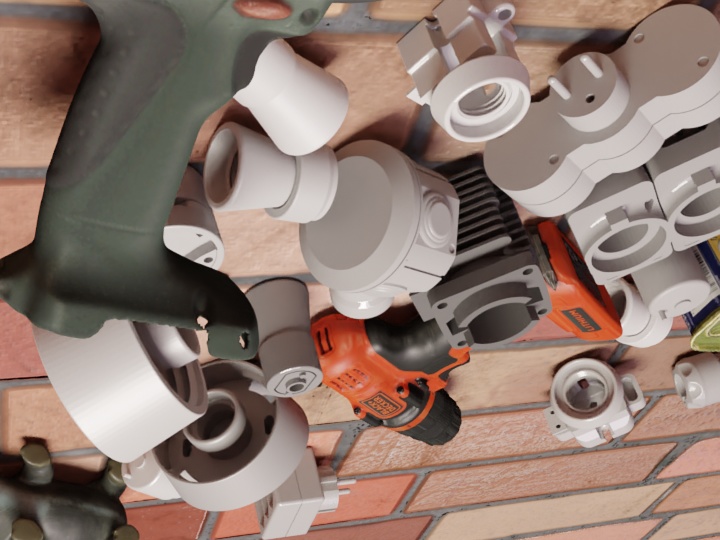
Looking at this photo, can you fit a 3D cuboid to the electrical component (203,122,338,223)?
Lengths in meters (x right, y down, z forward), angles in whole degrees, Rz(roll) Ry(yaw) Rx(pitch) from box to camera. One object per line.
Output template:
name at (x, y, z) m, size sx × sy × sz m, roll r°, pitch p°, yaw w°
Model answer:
electrical component at (-0.045, -0.048, 0.542) m, size 0.055 × 0.045 × 0.045 m, roll 7°, pitch 140°, yaw -33°

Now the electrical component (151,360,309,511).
electrical component at (-0.086, 0.109, 0.708) m, size 0.099 × 0.099 × 0.064 m, roll -21°, pitch 140°, yaw 5°

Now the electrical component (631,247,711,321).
electrical component at (0.190, -0.006, 0.679) m, size 0.040 × 0.078 × 0.040 m, roll -12°, pitch 147°, yaw -8°

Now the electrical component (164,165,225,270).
electrical component at (-0.101, -0.023, 0.551) m, size 0.055 × 0.047 × 0.055 m, roll -12°, pitch 146°, yaw -8°

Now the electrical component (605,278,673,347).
electrical component at (0.189, 0.030, 0.761) m, size 0.055 × 0.045 × 0.045 m, roll 15°, pitch 134°, yaw -40°

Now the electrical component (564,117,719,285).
electrical component at (0.190, -0.057, 0.621) m, size 0.150 × 0.061 × 0.089 m, roll -25°, pitch 146°, yaw 11°

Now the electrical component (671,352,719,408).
electrical component at (0.296, 0.088, 0.897) m, size 0.062 × 0.043 × 0.043 m, roll -16°, pitch 147°, yaw -4°

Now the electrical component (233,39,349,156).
electrical component at (-0.041, -0.087, 0.492) m, size 0.044 × 0.044 × 0.065 m, roll -31°, pitch 139°, yaw 20°

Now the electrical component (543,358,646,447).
electrical component at (0.183, 0.104, 0.855) m, size 0.078 × 0.058 × 0.057 m, roll -25°, pitch 148°, yaw 11°

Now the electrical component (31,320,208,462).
electrical component at (-0.123, 0.043, 0.587) m, size 0.060 × 0.108 × 0.108 m, roll -27°, pitch 146°, yaw 4°

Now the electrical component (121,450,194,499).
electrical component at (-0.139, 0.148, 0.788) m, size 0.040 × 0.040 × 0.078 m, roll -29°, pitch 145°, yaw 17°

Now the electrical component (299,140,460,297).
electrical component at (0.010, -0.025, 0.571) m, size 0.080 × 0.080 × 0.051 m, roll -39°, pitch 146°, yaw 29°

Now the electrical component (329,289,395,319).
electrical component at (0.000, 0.000, 0.638) m, size 0.040 × 0.040 × 0.046 m, roll -14°, pitch 141°, yaw -5°

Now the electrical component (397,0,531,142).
electrical component at (0.052, -0.094, 0.509) m, size 0.066 × 0.055 × 0.048 m, roll -38°, pitch 141°, yaw 28°

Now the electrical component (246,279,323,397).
electrical component at (-0.046, 0.044, 0.656) m, size 0.044 × 0.065 × 0.044 m, roll -12°, pitch 146°, yaw -8°

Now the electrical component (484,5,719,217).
electrical component at (0.122, -0.087, 0.554) m, size 0.138 × 0.052 × 0.074 m, roll -33°, pitch 143°, yaw 22°

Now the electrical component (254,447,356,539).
electrical component at (-0.041, 0.179, 0.870) m, size 0.077 × 0.047 × 0.065 m, roll -3°, pitch 144°, yaw -21°
